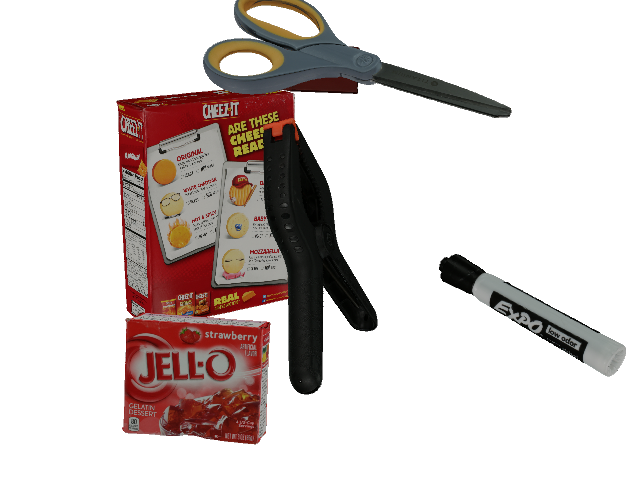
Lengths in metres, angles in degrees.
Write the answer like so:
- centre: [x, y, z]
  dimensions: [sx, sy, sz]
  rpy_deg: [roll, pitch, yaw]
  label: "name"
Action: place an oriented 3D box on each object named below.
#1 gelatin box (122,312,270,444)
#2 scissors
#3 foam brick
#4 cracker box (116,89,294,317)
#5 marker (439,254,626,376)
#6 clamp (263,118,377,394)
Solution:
- centre: [-0.078, 0.085, 0.666]
  dimensions: [0.089, 0.073, 0.030]
  rpy_deg: [4, 5, 9]
  label: "gelatin box"
- centre: [0.009, -0.099, 0.660]
  dimensions: [0.202, 0.016, 0.096]
  rpy_deg: [36, 64, 29]
  label: "scissors"
- centre: [-0.002, -0.188, 1.165]
  dimensions: [0.078, 0.051, 0.053]
  rpy_deg: [0, 11, -16]
  label: "foam brick"
- centre: [-0.110, -0.036, 1.042]
  dimensions: [0.163, 0.214, 0.072]
  rpy_deg: [-11, 20, -34]
  label: "cracker box"
- centre: [0.115, 0.039, 0.601]
  dimensions: [0.121, 0.020, 0.020]
  rpy_deg: [31, 20, 36]
  label: "marker"
- centre: [-0.004, 0.005, 0.872]
  dimensions: [0.036, 0.210, 0.164]
  rpy_deg: [-11, 3, 22]
  label: "clamp"
